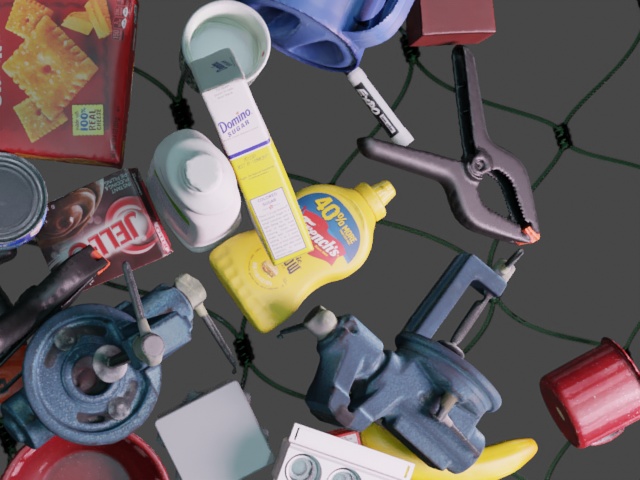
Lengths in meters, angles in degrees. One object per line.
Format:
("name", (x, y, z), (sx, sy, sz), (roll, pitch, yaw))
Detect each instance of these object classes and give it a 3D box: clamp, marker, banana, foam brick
("clamp", (0.156, -0.084, 1.084), (0.210, 0.036, 0.164), (43, 72, -13))
("marker", (0.052, -0.145, 1.080), (0.020, 0.020, 0.121), (-37, 95, -9))
("banana", (0.123, 0.215, 1.074), (0.197, 0.037, 0.069), (14, 88, -9))
("clamp", (-0.247, 0.060, 0.925), (0.039, 0.120, 0.171), (45, 62, -8))
("foam brick", (0.131, -0.228, 1.080), (0.078, 0.051, 0.053), (-4, 88, -10))

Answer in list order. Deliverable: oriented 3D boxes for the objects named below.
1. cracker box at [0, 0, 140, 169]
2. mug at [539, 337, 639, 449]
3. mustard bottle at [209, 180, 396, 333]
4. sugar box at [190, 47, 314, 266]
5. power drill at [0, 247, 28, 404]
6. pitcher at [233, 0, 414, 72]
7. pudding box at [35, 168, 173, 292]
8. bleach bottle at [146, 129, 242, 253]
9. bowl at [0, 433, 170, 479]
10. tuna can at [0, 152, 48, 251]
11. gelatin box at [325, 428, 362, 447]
("cracker box", (-0.283, -0.160, 0.996), (0.213, 0.072, 0.164), (6, 87, -9))
("mug", (0.279, 0.166, 1.084), (0.081, 0.093, 0.117), (-27, 129, -5))
("mustard bottle", (-0.007, 0.001, 1.046), (0.191, 0.058, 0.096), (-35, 84, -9))
("sugar box", (-0.060, -0.074, 0.946), (0.048, 0.093, 0.176), (-21, 118, -3))
("power drill", (-0.346, 0.070, 0.986), (0.184, 0.057, 0.187), (-18, 91, -11))
("pitcher", (0.034, -0.292, 1.022), (0.149, 0.145, 0.243), (27, 81, -5))
("pudding box", (-0.207, -0.007, 1.007), (0.113, 0.039, 0.090), (-23, 92, 11))
("bleach bottle", (-0.105, -0.042, 0.933), (0.068, 0.251, 0.102), (-37, 95, -9))
("bowl", (-0.220, 0.247, 1.005), (0.162, 0.055, 0.162), (0, 89, -10))
("tuna can", (-0.290, -0.034, 0.965), (0.086, 0.034, 0.086), (3, 75, -13))
("gelatin box", (0.010, 0.236, 1.058), (0.073, 0.030, 0.089), (-13, 90, -9))
